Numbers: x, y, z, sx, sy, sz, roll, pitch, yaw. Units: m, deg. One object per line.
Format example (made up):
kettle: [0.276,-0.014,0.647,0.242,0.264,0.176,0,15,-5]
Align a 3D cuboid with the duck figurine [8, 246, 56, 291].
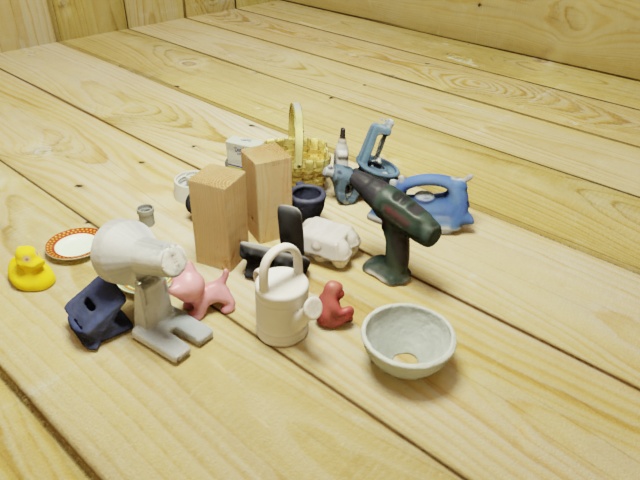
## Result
duck figurine: [-0.599,0.049,1.175,0.104,0.086,0.078,17,37,22]

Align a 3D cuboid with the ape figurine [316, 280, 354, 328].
ape figurine: [0.026,0.118,1.100,0.076,0.092,0.077,-15,37,-23]

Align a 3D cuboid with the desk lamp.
desk lamp: [-0.300,0.078,1.033,0.202,0.214,0.118,22,39,28]

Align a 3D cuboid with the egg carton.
egg carton: [0.012,0.005,1.289,0.150,0.069,0.107,16,36,20]

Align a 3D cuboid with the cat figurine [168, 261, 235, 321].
cat figurine: [-0.231,0.091,1.103,0.128,0.118,0.067,-15,37,-24]

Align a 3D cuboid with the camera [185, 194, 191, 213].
camera: [-0.247,-0.091,1.391,0.136,0.101,0.143,21,38,26]

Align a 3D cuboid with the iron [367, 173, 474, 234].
iron: [0.248,-0.104,1.400,0.258,0.141,0.118,3,34,2]

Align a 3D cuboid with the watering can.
watering can: [-0.063,0.094,1.039,0.172,0.194,0.101,17,37,21]

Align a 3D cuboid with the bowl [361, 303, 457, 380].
bowl: [0.153,0.191,1.014,0.167,0.075,0.167,1,34,-1]

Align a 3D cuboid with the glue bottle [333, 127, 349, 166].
glue bottle: [0.057,-0.218,1.532,0.037,0.173,0.078,-3,34,-7]

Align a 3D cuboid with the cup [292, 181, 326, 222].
cup: [-0.036,-0.083,1.395,0.092,0.095,0.117,-10,36,-17]

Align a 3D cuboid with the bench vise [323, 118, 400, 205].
bench vise: [0.119,-0.197,1.461,0.208,0.220,0.121,-17,38,-25]

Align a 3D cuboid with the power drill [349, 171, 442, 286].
power drill: [0.145,-0.018,1.204,0.228,0.208,0.076,29,42,34]

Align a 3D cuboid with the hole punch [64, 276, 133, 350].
hole punch: [-0.413,0.131,1.058,0.101,0.091,0.108,-26,43,-35]

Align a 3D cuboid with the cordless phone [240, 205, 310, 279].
cordless phone: [-0.095,-0.003,1.191,0.147,0.185,0.094,11,35,14]
